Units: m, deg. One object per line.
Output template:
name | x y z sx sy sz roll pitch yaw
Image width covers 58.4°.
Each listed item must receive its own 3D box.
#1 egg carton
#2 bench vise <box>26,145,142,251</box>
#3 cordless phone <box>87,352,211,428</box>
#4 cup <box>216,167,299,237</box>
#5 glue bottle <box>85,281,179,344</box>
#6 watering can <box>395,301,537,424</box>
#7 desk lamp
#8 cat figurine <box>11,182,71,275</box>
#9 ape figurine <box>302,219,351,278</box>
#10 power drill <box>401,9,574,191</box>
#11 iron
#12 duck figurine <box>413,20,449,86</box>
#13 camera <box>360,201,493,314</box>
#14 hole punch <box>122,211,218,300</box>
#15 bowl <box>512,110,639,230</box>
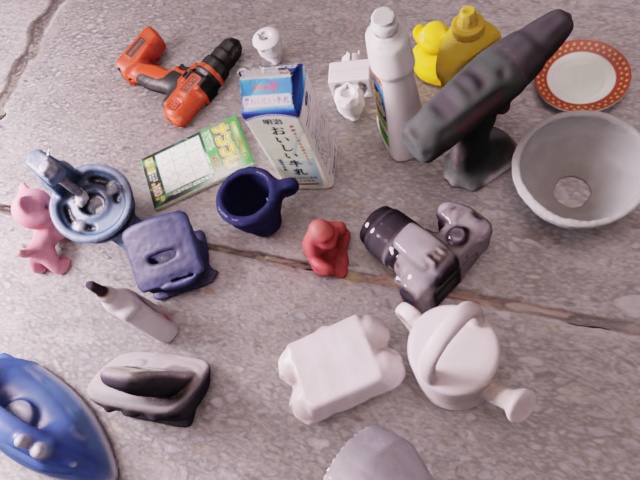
egg carton | 0.025 0.158 0.714 0.150 0.069 0.107 -25 63 2
bench vise | -0.370 -0.070 0.832 0.206 0.220 0.121 14 71 20
cordless phone | -0.233 0.171 0.710 0.147 0.185 0.094 1 67 15
cup | -0.078 -0.049 0.818 0.117 0.095 0.091 -18 63 6
glue bottle | -0.254 0.088 0.759 0.078 0.173 0.037 32 78 25
watering can | 0.153 0.126 0.626 0.172 0.194 0.101 17 72 21
desk lamp | 0.112 0.282 0.556 0.202 0.214 0.118 25 75 23
cat figurine | -0.439 -0.023 0.886 0.067 0.118 0.128 -4 66 13
ape figurine | 0.007 0.003 0.775 0.076 0.092 0.078 37 80 25
power drill | 0.211 -0.159 0.729 0.229 0.209 0.075 -35 63 -3
iron | -0.388 0.238 0.745 0.257 0.142 0.119 24 75 23
duck figurine | 0.181 -0.288 0.863 0.104 0.086 0.077 40 81 26
camera | 0.128 0.000 0.741 0.136 0.101 0.143 40 81 26
hole punch | -0.216 0.023 0.824 0.108 0.091 0.101 -19 63 6
bowl | 0.332 -0.080 0.738 0.167 0.075 0.167 -5 65 12
